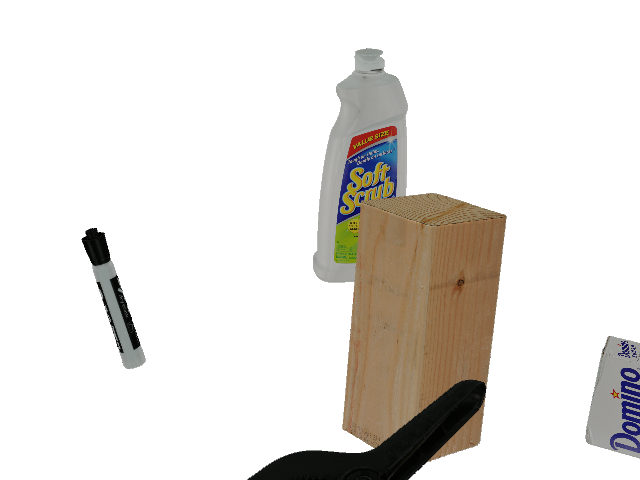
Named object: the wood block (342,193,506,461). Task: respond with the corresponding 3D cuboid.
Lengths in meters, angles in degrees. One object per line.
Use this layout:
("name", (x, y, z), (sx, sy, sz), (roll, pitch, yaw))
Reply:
("wood block", (0.086, 0.072, 0.905), (0.090, 0.206, 0.090), (-8, 19, -38))

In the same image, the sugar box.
("sugar box", (0.319, 0.149, 0.897), (0.176, 0.093, 0.048), (12, 24, 18))

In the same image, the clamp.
("clamp", (0.030, 0.149, 0.637), (0.210, 0.036, 0.164), (-7, 30, -1))

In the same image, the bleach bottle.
("bleach bottle", (0.042, -0.080, 1.154), (0.102, 0.251, 0.068), (-3, 24, -6))

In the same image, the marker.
("marker", (-0.168, 0.047, 0.867), (0.020, 0.121, 0.020), (-13, 18, 4))
